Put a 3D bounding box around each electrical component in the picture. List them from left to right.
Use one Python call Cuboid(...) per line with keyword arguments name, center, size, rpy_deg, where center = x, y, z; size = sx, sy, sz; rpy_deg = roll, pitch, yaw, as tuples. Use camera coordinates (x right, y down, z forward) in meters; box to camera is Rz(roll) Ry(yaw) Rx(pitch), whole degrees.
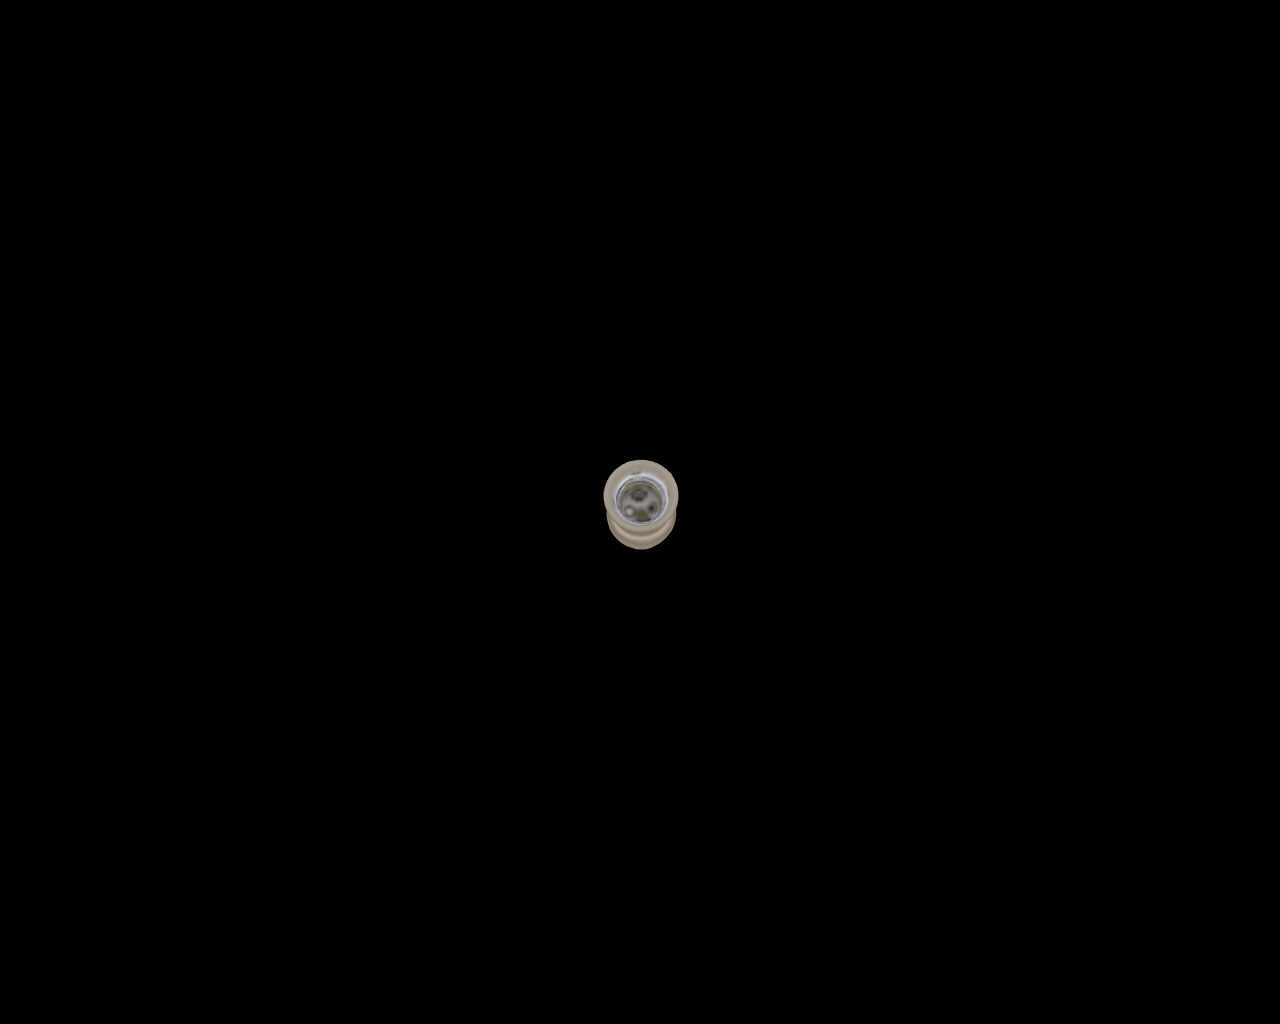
Cuboid(name="electrical component", center=(0.001, -0.003, 0.650), size=(0.045, 0.045, 0.055), rpy_deg=(0, -16, 0))
